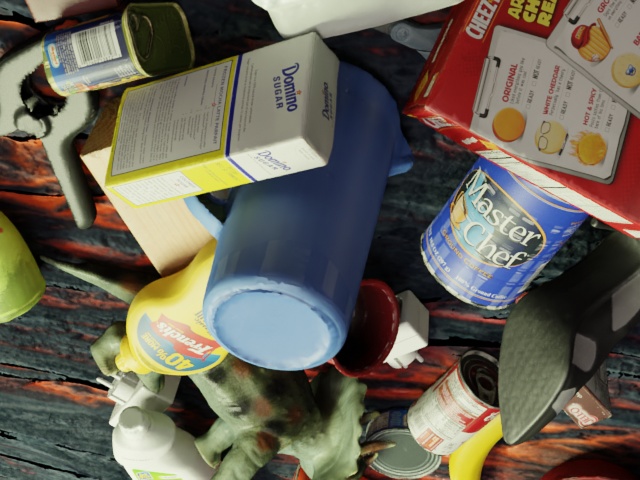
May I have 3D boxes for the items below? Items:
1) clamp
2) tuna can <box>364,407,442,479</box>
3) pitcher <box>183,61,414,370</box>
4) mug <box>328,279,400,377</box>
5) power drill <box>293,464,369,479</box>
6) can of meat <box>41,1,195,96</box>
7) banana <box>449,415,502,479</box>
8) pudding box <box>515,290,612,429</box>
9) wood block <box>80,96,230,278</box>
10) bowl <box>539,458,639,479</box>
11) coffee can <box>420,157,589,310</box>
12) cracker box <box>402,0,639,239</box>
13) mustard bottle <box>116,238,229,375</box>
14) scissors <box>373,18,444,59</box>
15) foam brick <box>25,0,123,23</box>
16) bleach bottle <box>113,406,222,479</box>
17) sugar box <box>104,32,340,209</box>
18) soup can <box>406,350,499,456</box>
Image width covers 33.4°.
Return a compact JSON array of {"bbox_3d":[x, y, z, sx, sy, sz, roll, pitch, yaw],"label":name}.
[{"bbox_3d":[-0.244,-0.103,0.954,0.164,0.036,0.210,29,129,-15],"label":"clamp"},{"bbox_3d":[0.092,0.223,1.173,0.086,0.033,0.086,5,131,6],"label":"tuna can"},{"bbox_3d":[-0.025,-0.025,0.844,0.149,0.242,0.145,-12,132,25],"label":"pitcher"},{"bbox_3d":[0.006,0.080,0.999,0.082,0.117,0.093,14,128,46],"label":"mug"},{"bbox_3d":[0.000,0.347,1.279,0.184,0.057,0.188,25,130,-11],"label":"power drill"},{"bbox_3d":[-0.161,-0.153,0.855,0.084,0.102,0.057,-10,99,21],"label":"can of meat"},{"bbox_3d":[0.182,0.219,1.150,0.069,0.037,0.198,25,130,-9],"label":"banana"},{"bbox_3d":[0.231,0.110,1.014,0.039,0.090,0.113,-29,119,28],"label":"pudding box"},{"bbox_3d":[-0.115,-0.032,0.957,0.091,0.090,0.206,-14,126,20],"label":"wood block"},{"bbox_3d":[0.298,0.291,1.179,0.162,0.055,0.162,5,131,6],"label":"bowl"},{"bbox_3d":[0.163,-0.024,0.904,0.102,0.102,0.140,24,130,-10],"label":"coffee can"},{"bbox_3d":[0.192,-0.118,0.787,0.213,0.072,0.164,27,87,-12],"label":"cracker box"},{"bbox_3d":[-0.114,0.071,0.945,0.192,0.058,0.096,-32,120,30],"label":"mustard bottle"},{"bbox_3d":[0.084,-0.176,0.847,0.201,0.016,0.096,33,126,-18],"label":"scissors"},{"bbox_3d":[-0.193,-0.212,0.842,0.078,0.053,0.051,-6,129,16],"label":"foam brick"},{"bbox_3d":[-0.157,0.252,1.181,0.103,0.068,0.251,-6,143,12],"label":"bleach bottle"},{"bbox_3d":[-0.073,-0.085,0.788,0.176,0.093,0.048,-9,150,27],"label":"sugar box"},{"bbox_3d":[0.142,0.169,1.095,0.068,0.068,0.102,28,129,-14],"label":"soup can"}]
